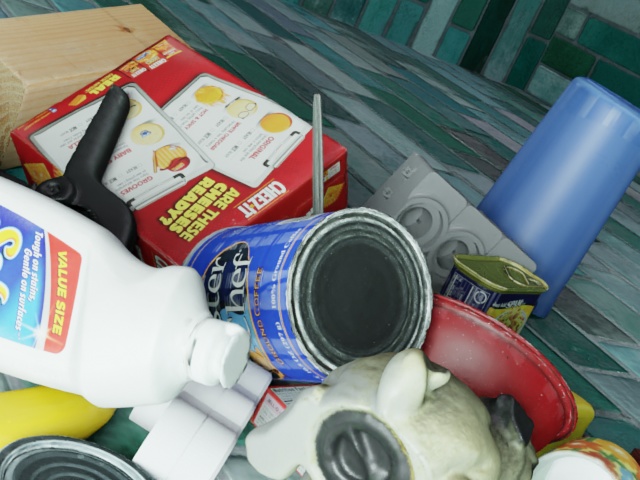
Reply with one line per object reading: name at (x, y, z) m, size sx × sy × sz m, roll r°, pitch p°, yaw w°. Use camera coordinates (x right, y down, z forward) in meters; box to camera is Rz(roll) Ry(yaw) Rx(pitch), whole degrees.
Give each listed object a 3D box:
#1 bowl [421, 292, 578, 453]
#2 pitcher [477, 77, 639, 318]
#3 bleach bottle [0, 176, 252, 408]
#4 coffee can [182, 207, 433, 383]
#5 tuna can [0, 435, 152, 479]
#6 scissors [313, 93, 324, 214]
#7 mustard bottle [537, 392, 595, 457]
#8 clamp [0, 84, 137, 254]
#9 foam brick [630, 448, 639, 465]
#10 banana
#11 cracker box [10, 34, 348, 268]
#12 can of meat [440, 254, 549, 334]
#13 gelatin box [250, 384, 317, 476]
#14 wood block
bowl at (0.081, 0.103, 0.694) m, size 0.162 × 0.162 × 0.055 m, roll 29°, pitch 62°, yaw 13°
pitcher at (0.250, -0.052, 1.152) m, size 0.149 × 0.243 × 0.144 m, roll 40°, pitch 19°, yaw 25°
bleach bottle at (-0.147, 0.017, 0.541) m, size 0.251 × 0.102 × 0.068 m, roll 15°, pitch -15°, yaw 22°
coffee can at (-0.014, 0.037, 0.660) m, size 0.102 × 0.103 × 0.141 m, roll 14°, pitch -12°, yaw -33°
tuna can at (-0.112, 0.125, 0.477) m, size 0.086 × 0.034 × 0.086 m, roll 22°, pitch 17°, yaw -8°
scissors at (-0.005, 0.001, 0.771) m, size 0.016 × 0.202 × 0.096 m, roll -4°, pitch 0°, yaw -13°
mustard bottle at (0.113, 0.097, 0.832) m, size 0.192 × 0.058 × 0.096 m, roll 37°, pitch 23°, yaw 35°
clamp at (-0.176, -0.030, 0.739) m, size 0.164 × 0.036 × 0.210 m, roll -24°, pitch 54°, yaw -22°
foam brick at (0.248, 0.191, 0.749) m, size 0.078 × 0.053 × 0.051 m, roll 21°, pitch 18°, yaw -12°
banana at (-0.165, 0.085, 0.517) m, size 0.197 × 0.037 × 0.070 m, roll 6°, pitch 25°, yaw -47°
cracker box at (-0.109, -0.055, 0.828) m, size 0.164 × 0.072 × 0.214 m, roll -38°, pitch 56°, yaw -26°
can of meat at (0.141, 0.063, 0.929) m, size 0.058 × 0.084 × 0.101 m, roll 37°, pitch 21°, yaw 35°
gelatin box at (0.011, 0.125, 0.657) m, size 0.073 × 0.030 × 0.089 m, roll 4°, pitch 27°, yaw -47°
wood block at (-0.216, -0.140, 0.937) m, size 0.091 × 0.090 × 0.205 m, roll 42°, pitch 35°, yaw 19°
